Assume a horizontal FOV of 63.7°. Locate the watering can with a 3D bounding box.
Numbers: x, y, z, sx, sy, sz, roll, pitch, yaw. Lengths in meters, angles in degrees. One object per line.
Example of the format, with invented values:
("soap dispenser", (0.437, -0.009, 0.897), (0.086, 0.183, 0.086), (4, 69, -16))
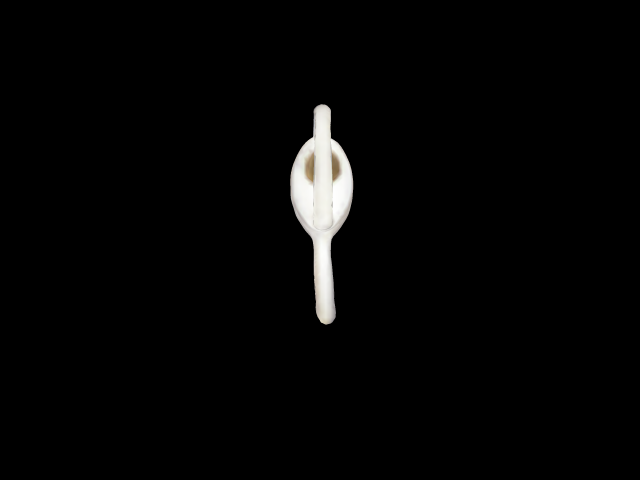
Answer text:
("watering can", (0.003, -0.043, 0.850), (0.104, 0.350, 0.223), (0, -8, 0))
